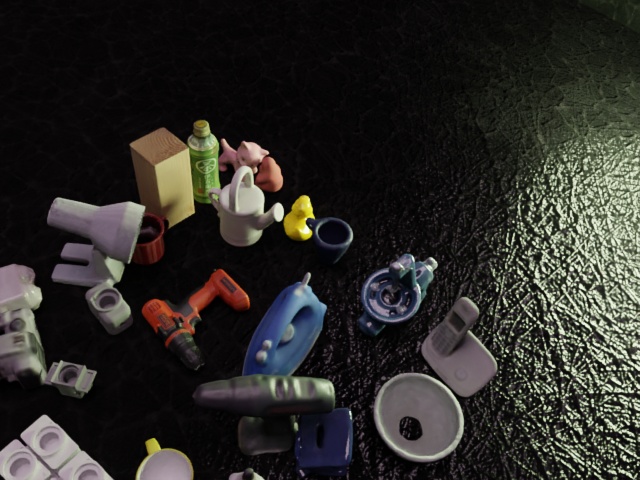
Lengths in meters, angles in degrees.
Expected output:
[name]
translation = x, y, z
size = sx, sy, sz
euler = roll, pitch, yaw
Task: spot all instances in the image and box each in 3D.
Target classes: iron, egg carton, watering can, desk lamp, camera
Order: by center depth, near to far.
[camera]
translation = -0.584, 0.204, 1.041
size = 0.137, 0.101, 0.143
euler = -16, 55, -20
[iron]
translation = -0.078, 0.184, 1.105
size = 0.118, 0.141, 0.259
euler = 24, 52, 11
[egg carton]
translation = -0.633, 0.113, 1.128
size = 0.150, 0.069, 0.107
euler = -21, 57, -23
[desk lamp]
translation = -0.447, 0.004, 1.150
size = 0.203, 0.213, 0.118
euler = 6, 51, -3
[watering can]
translation = -0.166, -0.081, 1.272
size = 0.173, 0.194, 0.101
euler = 4, 51, -5

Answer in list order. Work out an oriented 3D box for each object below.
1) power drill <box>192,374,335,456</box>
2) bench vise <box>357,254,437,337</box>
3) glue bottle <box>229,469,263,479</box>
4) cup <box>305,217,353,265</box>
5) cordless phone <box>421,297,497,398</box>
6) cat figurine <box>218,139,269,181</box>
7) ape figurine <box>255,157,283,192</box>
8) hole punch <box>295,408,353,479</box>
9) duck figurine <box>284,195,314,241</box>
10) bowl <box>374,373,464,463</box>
[power drill]
translation = -0.093, 0.293, 0.972
size = 0.230, 0.208, 0.075
euler = -4, 52, -11
[bench vise]
translation = 0.163, 0.079, 1.175
size = 0.121, 0.220, 0.208
euler = 26, 52, 13
[glue bottle]
translation = -0.116, 0.394, 0.910
size = 0.078, 0.173, 0.037
euler = 5, 51, -4
[cup]
translation = 0.012, 0.005, 1.293
size = 0.117, 0.095, 0.092
euler = 32, 54, 17
[cordless phone]
translation = 0.284, 0.206, 1.113
size = 0.094, 0.185, 0.147
euler = -30, 61, -28
[cat figurine]
translation = -0.194, -0.211, 1.421
size = 0.127, 0.118, 0.067
euler = 26, 53, 13
[ape figurine]
translation = -0.127, -0.168, 1.414
size = 0.078, 0.092, 0.076
euler = -33, 62, -29
[hole punch]
translation = 0.007, 0.357, 1.011
size = 0.101, 0.091, 0.108
euler = 6, 51, -3
[duck figurine]
translation = -0.045, -0.057, 1.340
size = 0.077, 0.086, 0.104
euler = 11, 51, 1
[bowl]
translation = 0.175, 0.338, 1.062
size = 0.167, 0.075, 0.167
euler = 4, 51, -5
